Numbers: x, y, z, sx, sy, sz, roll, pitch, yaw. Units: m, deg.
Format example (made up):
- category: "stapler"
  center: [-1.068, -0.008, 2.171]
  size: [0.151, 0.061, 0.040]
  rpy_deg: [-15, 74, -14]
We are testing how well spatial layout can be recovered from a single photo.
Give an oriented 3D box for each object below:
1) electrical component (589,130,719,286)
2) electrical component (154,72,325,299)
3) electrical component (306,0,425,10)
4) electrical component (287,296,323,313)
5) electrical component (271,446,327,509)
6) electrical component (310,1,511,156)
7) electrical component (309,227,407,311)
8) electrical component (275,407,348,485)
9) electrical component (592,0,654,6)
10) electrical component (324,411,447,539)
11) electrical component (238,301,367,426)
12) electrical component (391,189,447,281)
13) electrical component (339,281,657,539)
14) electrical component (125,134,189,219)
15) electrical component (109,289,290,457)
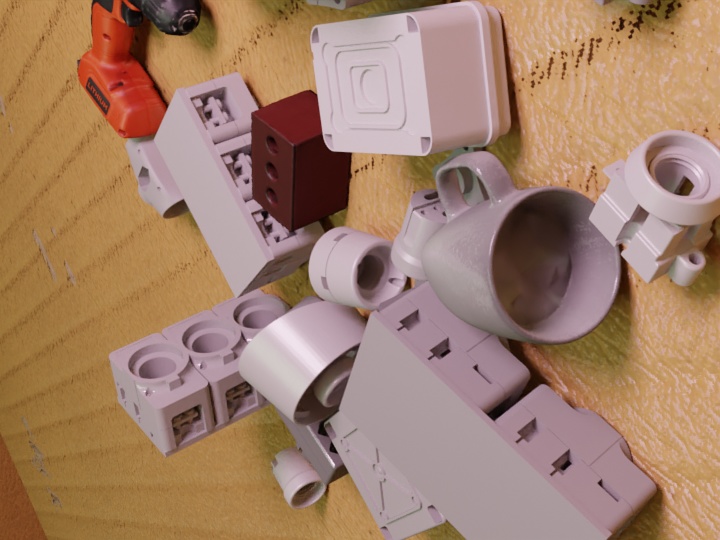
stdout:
- category: "electrical component"
  center: [0.142, -0.032, 0.500]
  size: [0.066, 0.048, 0.055]
  rpy_deg: [53, 156, 23]
- category: "electrical component"
  center: [-0.094, -0.067, 0.848]
  size: [0.150, 0.062, 0.089]
  rpy_deg: [62, 151, 8]
- category: "electrical component"
  center: [0.001, -0.174, 0.609]
  size: [0.081, 0.064, 0.042]
  rpy_deg: [25, 132, 50]
- category: "electrical component"
  center: [-0.051, 0.054, 0.858]
  size: [0.040, 0.078, 0.040]
  rpy_deg: [35, 149, 25]
- category: "electrical component"
  center: [-0.059, 0.194, 1.011]
  size: [0.046, 0.040, 0.040]
  rpy_deg: [50, 148, 38]
- category: "electrical component"
  center: [0.028, -0.108, 0.612]
  size: [0.113, 0.057, 0.078]
  rpy_deg: [12, 113, 56]
- category: "electrical component"
  center: [0.000, 0.000, 0.752]
  size: [0.047, 0.055, 0.055]
  rpy_deg: [14, 123, 51]
- category: "electrical component"
  center: [-0.033, 0.140, 0.917]
  size: [0.083, 0.047, 0.075]
  rpy_deg: [54, 149, 21]
- category: "electrical component"
  center: [0.107, -0.154, 0.467]
  size: [0.066, 0.048, 0.055]
  rpy_deg: [45, 153, 34]
- category: "electrical component"
  center: [0.035, 0.135, 0.790]
  size: [0.108, 0.056, 0.108]
  rpy_deg: [60, 151, 10]
- category: "electrical component"
  center: [-0.033, 0.068, 0.811]
  size: [0.064, 0.099, 0.099]
  rpy_deg: [45, 145, 23]
- category: "electrical component"
  center: [0.043, -0.023, 0.678]
  size: [0.040, 0.040, 0.046]
  rpy_deg: [46, 139, 32]
- category: "electrical component"
  center: [0.080, 0.106, 0.665]
  size: [0.186, 0.060, 0.105]
  rpy_deg: [43, 143, 22]
- category: "electrical component"
  center: [-0.187, -0.084, 1.010]
  size: [0.077, 0.043, 0.079]
  rpy_deg: [61, 151, 10]
- category: "electrical component"
  center: [-0.125, 0.080, 0.919]
  size: [0.089, 0.150, 0.061]
  rpy_deg: [36, 141, 42]
